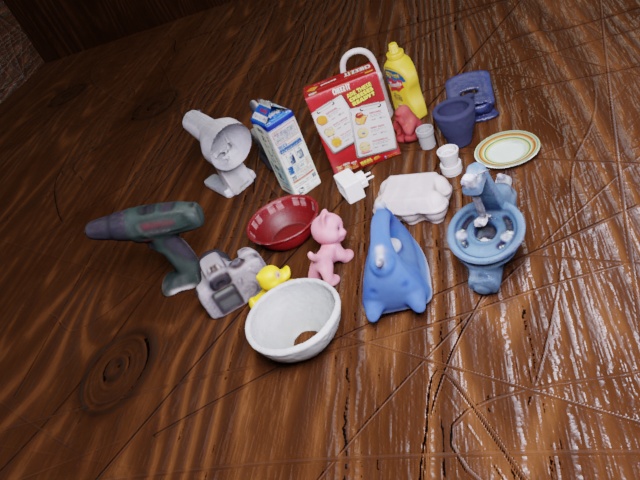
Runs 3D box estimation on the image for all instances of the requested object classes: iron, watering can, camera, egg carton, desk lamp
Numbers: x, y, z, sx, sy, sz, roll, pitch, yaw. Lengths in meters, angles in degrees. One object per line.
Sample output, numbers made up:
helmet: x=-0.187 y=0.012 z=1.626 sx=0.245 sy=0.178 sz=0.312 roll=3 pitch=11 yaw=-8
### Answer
iron: x=0.116 y=0.012 z=0.986 sx=0.118 sy=0.142 sz=0.258 roll=-14 pitch=38 yaw=14
watering can: x=0.114 y=-0.383 z=1.428 sx=0.101 sy=0.194 sz=0.172 roll=-31 pitch=37 yaw=-9
camera: x=-0.184 y=0.059 z=1.126 sx=0.143 sy=0.101 sz=0.136 roll=-30 pitch=37 yaw=-8
egg carton: x=0.181 y=-0.079 z=1.123 sx=0.150 sy=0.070 sz=0.107 roll=-3 pitch=41 yaw=25
desk lamp: x=-0.244 y=-0.212 z=1.398 sx=0.118 sy=0.214 sz=0.202 roll=-41 pitch=40 yaw=-21

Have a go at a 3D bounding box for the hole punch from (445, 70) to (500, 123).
hole punch: x=0.348 y=-0.328 z=1.318 sx=0.108 sy=0.091 sz=0.101 roll=-11 pitch=38 yaw=16

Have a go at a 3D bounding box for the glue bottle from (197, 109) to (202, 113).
glue bottle: x=-0.285 y=-0.273 z=1.528 sx=0.037 sy=0.173 sz=0.078 roll=-29 pitch=37 yaw=-6

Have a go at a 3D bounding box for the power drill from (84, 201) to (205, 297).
power drill: x=-0.328 y=0.014 z=1.170 sx=0.229 sy=0.209 sz=0.075 roll=-20 pitch=37 yaw=6

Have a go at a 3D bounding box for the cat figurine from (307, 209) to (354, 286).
cat figurine: x=0.010 y=0.004 z=1.073 sx=0.067 sy=0.118 sz=0.128 roll=2 pitch=44 yaw=31

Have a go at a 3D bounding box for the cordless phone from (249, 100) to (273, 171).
cordless phone: x=-0.136 y=-0.285 z=1.451 sx=0.094 sy=0.185 sz=0.147 roll=-32 pitch=37 yaw=-11

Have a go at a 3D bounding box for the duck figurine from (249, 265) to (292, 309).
duck figurine: x=-0.089 y=0.087 z=1.052 sx=0.104 sy=0.086 sz=0.077 roll=-29 pitch=37 yaw=-7

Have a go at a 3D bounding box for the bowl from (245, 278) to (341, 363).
bowl: x=-0.036 y=0.146 z=0.960 sx=0.167 sy=0.075 sz=0.167 roll=-15 pitch=38 yaw=12

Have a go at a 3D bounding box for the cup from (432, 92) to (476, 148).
cup: x=0.307 y=-0.259 z=1.254 sx=0.091 sy=0.095 sz=0.118 roll=20 pitch=55 yaw=43

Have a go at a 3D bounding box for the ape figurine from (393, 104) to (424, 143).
ape figurine: x=0.200 y=-0.273 z=1.332 sx=0.076 sy=0.092 sz=0.077 roll=-16 pitch=37 yaw=11

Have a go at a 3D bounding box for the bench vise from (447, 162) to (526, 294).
bench vise: x=0.259 y=-0.051 z=0.919 sx=0.121 sy=0.220 sz=0.207 roll=-10 pitch=39 yaw=18
